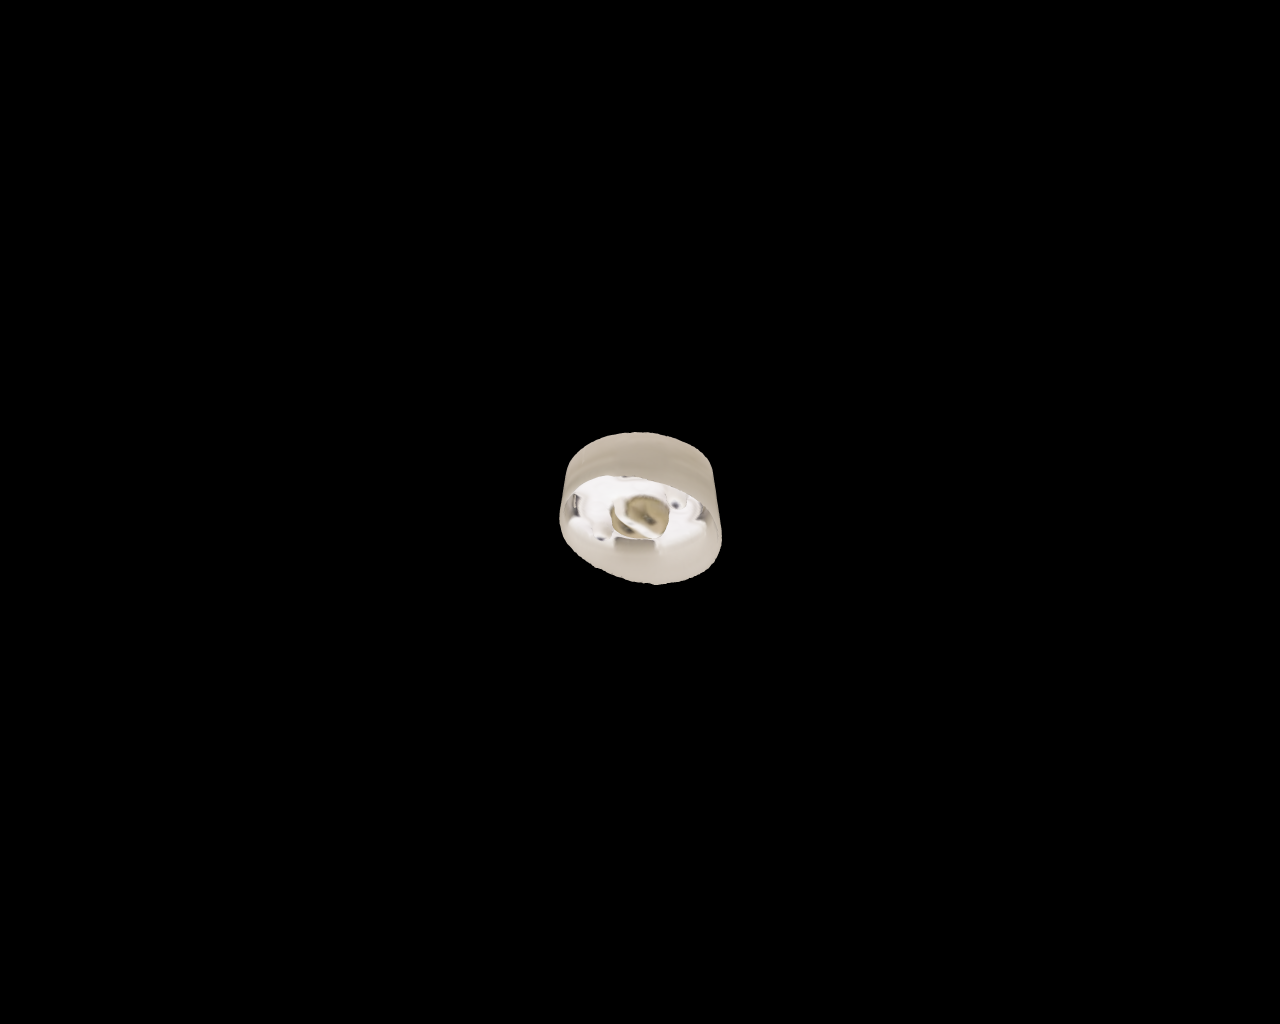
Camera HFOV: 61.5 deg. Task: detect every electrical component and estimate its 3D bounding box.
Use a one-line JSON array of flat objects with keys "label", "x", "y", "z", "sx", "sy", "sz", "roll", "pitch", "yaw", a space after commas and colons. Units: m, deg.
[{"label": "electrical component", "x": 0.001, "y": -0.003, "z": 0.650, "sx": 0.099, "sy": 0.064, "sz": 0.099, "roll": 0, "pitch": -31, "yaw": 0}]
